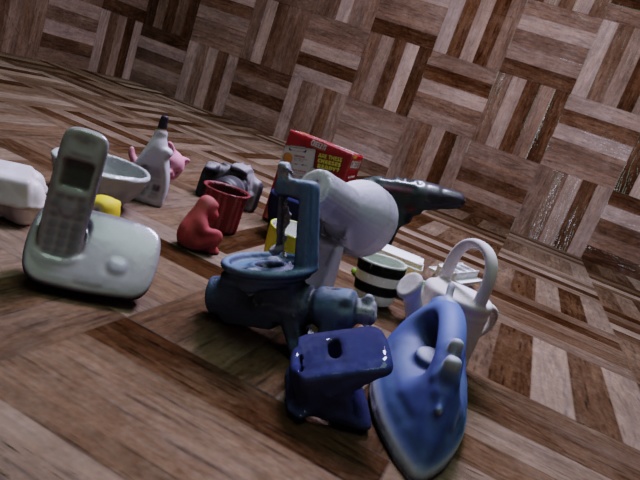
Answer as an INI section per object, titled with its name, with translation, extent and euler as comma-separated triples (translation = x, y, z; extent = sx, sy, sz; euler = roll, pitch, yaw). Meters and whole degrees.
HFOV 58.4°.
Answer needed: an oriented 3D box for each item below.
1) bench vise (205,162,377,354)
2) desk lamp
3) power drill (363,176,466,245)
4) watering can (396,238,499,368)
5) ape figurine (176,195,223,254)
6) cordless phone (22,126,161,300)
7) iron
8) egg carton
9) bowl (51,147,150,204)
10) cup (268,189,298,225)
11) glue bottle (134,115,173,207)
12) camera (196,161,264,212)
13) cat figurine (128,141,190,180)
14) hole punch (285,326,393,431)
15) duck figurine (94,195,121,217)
[bench vise]
translation = -0.021, 0.026, 0.710
extent = 0.207, 0.220, 0.121
euler = 18, 14, -7
[desk lamp]
translation = 0.008, 0.003, 0.853
extent = 0.117, 0.213, 0.204
euler = 29, 17, 33
[power drill]
translation = 0.181, -0.042, 1.274
extent = 0.229, 0.208, 0.075
euler = 20, 14, 1
[watering can]
translation = 0.185, 0.090, 0.804
extent = 0.100, 0.194, 0.173
euler = 31, 18, 38
[ape figurine]
translation = -0.195, -0.030, 0.954
extent = 0.076, 0.092, 0.077
euler = 12, 16, -28
[cordless phone]
translation = -0.254, -0.028, 0.673
extent = 0.148, 0.185, 0.094
euler = 14, 15, -22
[iron]
translation = 0.131, 0.141, 0.644
extent = 0.118, 0.141, 0.258
euler = 20, 14, 3
[egg carton]
translation = -0.463, -0.073, 0.801
extent = 0.151, 0.069, 0.107
euler = 12, 16, -28
[bowl]
translation = -0.388, -0.102, 1.003
extent = 0.167, 0.075, 0.167
euler = 19, 14, -4
[cup]
translation = -0.065, -0.046, 1.188
extent = 0.092, 0.095, 0.117
euler = 8, 18, -39
[glue bottle]
translation = -0.316, -0.155, 1.097
extent = 0.078, 0.173, 0.037
euler = 17, 14, -9
[camera]
translation = -0.210, -0.127, 1.288
extent = 0.143, 0.101, 0.137
euler = 21, 14, 5
[cat figurine]
translation = -0.336, -0.152, 1.176
extent = 0.128, 0.118, 0.067
euler = 15, 15, -20
[hole punch]
translation = 0.018, 0.136, 0.612
extent = 0.101, 0.091, 0.108
euler = 17, 14, -9
[duck figurine]
translation = -0.297, -0.019, 0.786
extent = 0.105, 0.086, 0.077
euler = 5, 20, -46
